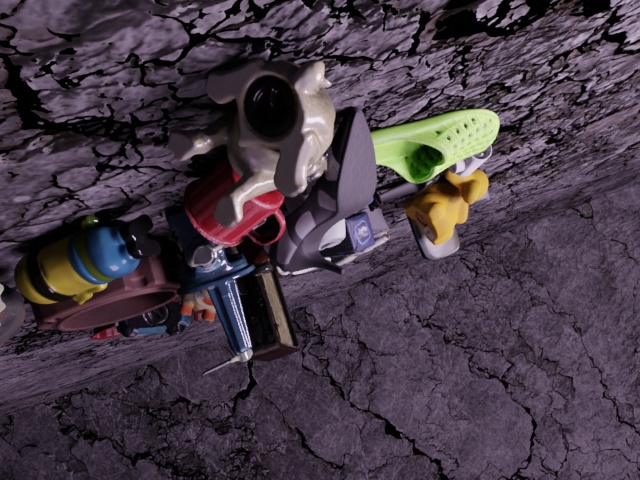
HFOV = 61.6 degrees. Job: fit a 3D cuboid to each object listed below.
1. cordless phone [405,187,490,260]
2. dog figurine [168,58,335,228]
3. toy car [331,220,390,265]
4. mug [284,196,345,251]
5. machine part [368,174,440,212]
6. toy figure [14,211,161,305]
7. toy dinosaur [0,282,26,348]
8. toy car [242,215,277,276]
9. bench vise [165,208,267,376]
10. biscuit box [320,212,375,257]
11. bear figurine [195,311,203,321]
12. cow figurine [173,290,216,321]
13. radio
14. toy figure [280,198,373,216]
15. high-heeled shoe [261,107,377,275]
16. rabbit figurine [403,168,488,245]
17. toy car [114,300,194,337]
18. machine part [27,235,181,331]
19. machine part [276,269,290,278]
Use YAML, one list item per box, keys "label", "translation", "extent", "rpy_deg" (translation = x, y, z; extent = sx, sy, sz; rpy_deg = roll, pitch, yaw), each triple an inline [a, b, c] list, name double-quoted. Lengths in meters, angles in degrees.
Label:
- label: "cordless phone"
  translation: [0.295, -0.047, 1.188]
  extent: [0.184, 0.146, 0.088]
  rpy_deg: [-21, 178, 19]
- label: "dog figurine"
  translation: [-0.022, -0.106, 0.519]
  extent: [0.172, 0.121, 0.190]
  rpy_deg: [-23, -177, 32]
- label: "toy car"
  translation: [0.085, 0.002, 1.245]
  extent: [0.056, 0.073, 0.202]
  rpy_deg: [-12, 167, -40]
- label: "mug"
  translation: [0.001, -0.044, 0.784]
  extent: [0.081, 0.107, 0.109]
  rpy_deg: [-16, 171, -27]
- label: "machine part"
  translation: [0.153, -0.093, 1.008]
  extent: [0.139, 0.039, 0.084]
  rpy_deg: [-20, 178, -12]
- label: "toy figure"
  translation: [-0.289, 0.022, 0.659]
  extent: [0.180, 0.082, 0.089]
  rpy_deg: [-19, 159, 20]
- label: "toy dinosaur"
  translation: [-0.452, 0.100, 0.680]
  extent: [0.192, 0.131, 0.405]
  rpy_deg: [-19, 175, -6]
- label: "toy car"
  translation: [-0.087, -0.005, 0.868]
  extent: [0.053, 0.089, 0.202]
  rpy_deg: [-15, 166, -24]
- label: "bench vise"
  translation: [-0.143, 0.066, 0.769]
  extent: [0.129, 0.240, 0.224]
  rpy_deg: [-20, -174, -21]
- label: "biscuit box"
  translation: [-0.002, -0.003, 0.941]
  extent: [0.203, 0.062, 0.059]
  rpy_deg: [-7, -168, 44]
- label: "bear figurine"
  translation: [-0.244, 0.147, 1.233]
  extent: [0.120, 0.131, 0.196]
  rpy_deg: [5, -167, 36]
- label: "cow figurine"
  translation: [-0.204, 0.073, 0.948]
  extent: [0.085, 0.127, 0.195]
  rpy_deg: [17, 178, -27]
- label: "radio"
  translation: [-0.119, 0.115, 1.035]
  extent: [0.073, 0.229, 0.131]
  rpy_deg: [-23, 164, 9]
- label: "toy figure"
  translation: [0.007, -0.058, 0.868]
  extent: [0.154, 0.058, 0.064]
  rpy_deg: [-19, 132, 0]
- label: "high-heeled shoe"
  translation: [-0.013, -0.061, 0.692]
  extent: [0.086, 0.145, 0.248]
  rpy_deg: [-25, 131, -48]
- label: "rabbit figurine"
  translation: [0.271, -0.094, 1.099]
  extent: [0.173, 0.122, 0.162]
  rpy_deg: [-33, 162, -10]
- label: "toy car"
  translation: [-0.333, 0.136, 1.092]
  extent: [0.162, 0.109, 0.103]
  rpy_deg: [-11, -173, -2]
- label: "machine part"
  translation: [-0.318, 0.071, 0.829]
  extent: [0.201, 0.087, 0.201]
  rpy_deg: [-20, 170, 5]
- label: "machine part"
  translation: [-0.116, 0.056, 1.204]
  extent: [0.179, 0.056, 0.179]
  rpy_deg: [-18, 170, -3]
